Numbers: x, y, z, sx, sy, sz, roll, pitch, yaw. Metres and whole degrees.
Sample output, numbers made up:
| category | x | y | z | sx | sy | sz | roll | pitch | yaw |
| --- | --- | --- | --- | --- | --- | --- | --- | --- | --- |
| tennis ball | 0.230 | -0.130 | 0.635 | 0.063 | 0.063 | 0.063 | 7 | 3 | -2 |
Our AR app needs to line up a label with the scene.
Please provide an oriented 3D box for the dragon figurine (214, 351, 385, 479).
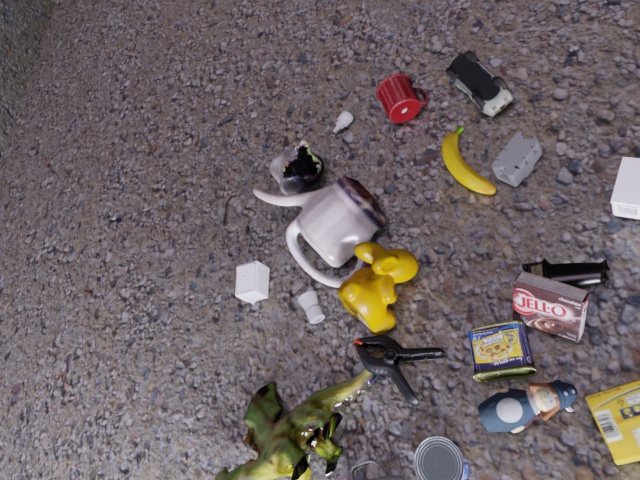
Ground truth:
| category | x | y | z | sx | sy | sz | roll | pitch | yaw |
| --- | --- | --- | --- | --- | --- | --- | --- | --- | --- |
| dragon figurine | -0.061 | 0.352 | 1.009 | 0.244 | 0.120 | 0.416 | 17 | 59 | 43 |

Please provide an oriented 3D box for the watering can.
| category | x | y | z | sx | sy | sz | roll | pitch | yaw |
| --- | --- | --- | --- | --- | --- | --- | --- | --- | --- |
| watering can | 0.004 | -0.059 | 1.164 | 0.223 | 0.103 | 0.352 | -43 | 67 | 6 |

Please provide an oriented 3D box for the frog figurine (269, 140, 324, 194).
| category | x | y | z | sx | sy | sz | roll | pitch | yaw |
| --- | --- | --- | --- | --- | --- | --- | --- | --- | --- |
| frog figurine | -0.065 | -0.172 | 1.311 | 0.158 | 0.122 | 0.139 | 158 | 124 | -66 |
